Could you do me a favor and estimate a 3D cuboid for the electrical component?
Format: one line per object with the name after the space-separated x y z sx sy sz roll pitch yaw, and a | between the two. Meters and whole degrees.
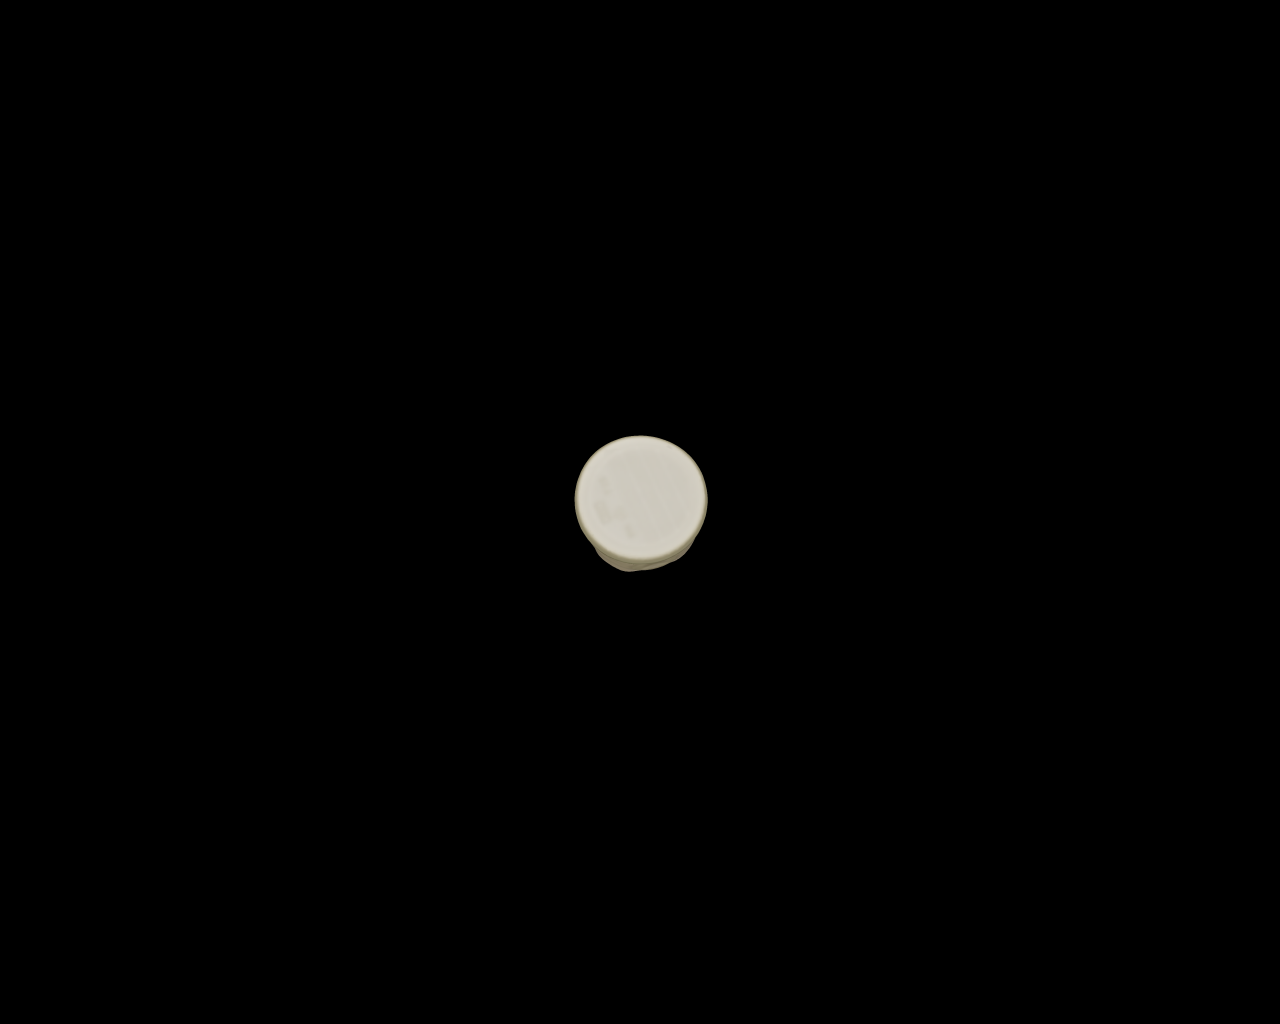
0.001 -0.003 0.650 0.080 0.080 0.051 0 -16 0 | electrical component
